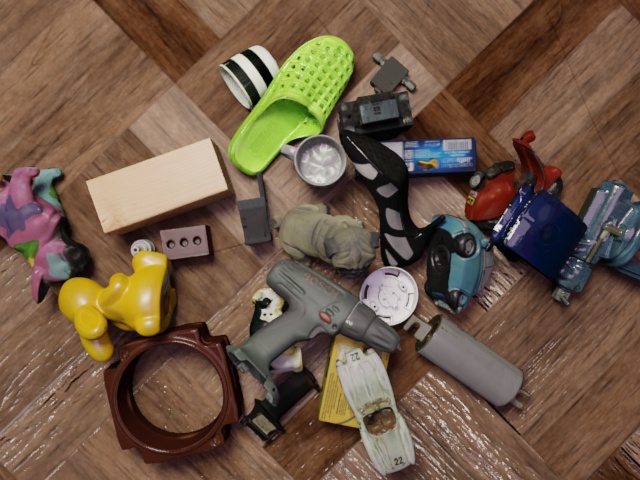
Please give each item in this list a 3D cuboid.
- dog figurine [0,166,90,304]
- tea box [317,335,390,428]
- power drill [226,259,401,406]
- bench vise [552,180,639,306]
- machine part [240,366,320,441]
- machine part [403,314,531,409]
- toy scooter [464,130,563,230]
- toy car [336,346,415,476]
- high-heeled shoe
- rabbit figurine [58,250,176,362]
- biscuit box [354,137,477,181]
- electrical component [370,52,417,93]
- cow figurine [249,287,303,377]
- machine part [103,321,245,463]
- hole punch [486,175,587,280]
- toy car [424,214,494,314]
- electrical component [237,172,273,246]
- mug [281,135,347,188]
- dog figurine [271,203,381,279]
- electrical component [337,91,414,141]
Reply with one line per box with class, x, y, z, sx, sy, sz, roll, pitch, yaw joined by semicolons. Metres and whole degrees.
dog figurine;-0.480;-0.006;0.873;0.192;0.108;0.219;-8;92;-2
tea box;0.058;0.220;0.901;0.098;0.068;0.169;13;90;-2
power drill;-0.020;0.147;0.808;0.232;0.086;0.207;40;72;15
bench vise;0.499;0.028;0.893;0.241;0.129;0.223;23;92;3
machine part;-0.063;0.273;0.902;0.139;0.039;0.084;-43;123;-7
machine part;0.250;0.201;0.903;0.243;0.079;0.079;35;89;0
toy scooter;0.319;-0.103;0.893;0.184;0.075;0.135;-24;122;-6
toy car;0.087;0.265;0.840;0.073;0.056;0.201;-21;91;-2
high-heeled shoe;0.089;-0.059;0.871;0.248;0.086;0.145;42;126;-12
rabbit figurine;-0.326;0.107;0.844;0.173;0.121;0.162;6;48;-3
biscuit box;0.159;-0.137;0.911;0.203;0.063;0.059;-2;89;-2
electrical component;0.118;-0.280;0.932;0.094;0.021;0.063;42;89;-1
cow figurine;-0.083;0.140;0.892;0.098;0.068;0.167;-9;73;-5
machine part;-0.237;0.247;0.885;0.202;0.087;0.201;-13;90;0
hole punch;0.343;-0.012;0.846;0.115;0.092;0.142;33;92;-41
toy car;0.239;0.037;0.895;0.103;0.109;0.161;-4;98;-22
electrical component;-0.110;-0.051;0.897;0.048;0.075;0.119;-10;94;-2
mug;-0.011;-0.125;0.884;0.110;0.107;0.080;14;89;2
dog figurine;0.001;-0.006;0.842;0.172;0.190;0.121;6;89;0
electrical component;0.087;-0.196;0.875;0.115;0.134;0.058;-13;90;0
